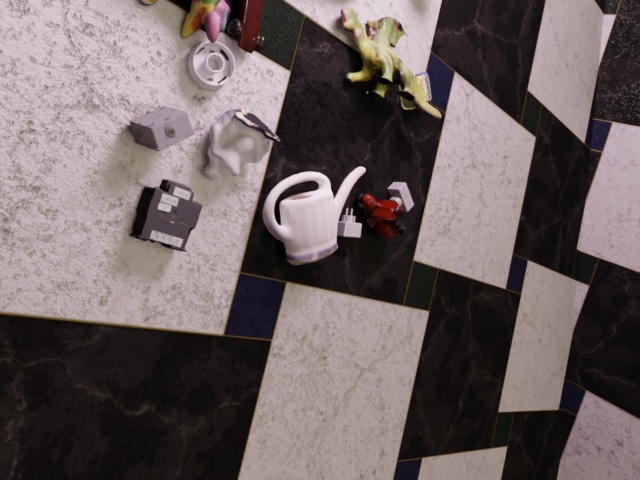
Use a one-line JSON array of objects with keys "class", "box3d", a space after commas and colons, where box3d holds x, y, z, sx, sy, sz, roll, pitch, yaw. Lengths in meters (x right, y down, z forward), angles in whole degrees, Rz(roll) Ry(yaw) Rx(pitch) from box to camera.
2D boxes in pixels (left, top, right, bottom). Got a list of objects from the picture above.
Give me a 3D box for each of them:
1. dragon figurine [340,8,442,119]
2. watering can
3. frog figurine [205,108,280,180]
[{"class": "dragon figurine", "box3d": [0.202, -0.506, 1.421, 0.408, 0.121, 0.245, 17, 75, -35]}, {"class": "watering can", "box3d": [0.004, -0.065, 1.296, 0.351, 0.104, 0.222, -18, 108, -40]}, {"class": "frog figurine", "box3d": [-0.186, -0.202, 1.128, 0.158, 0.125, 0.136, -48, 145, 18]}]
